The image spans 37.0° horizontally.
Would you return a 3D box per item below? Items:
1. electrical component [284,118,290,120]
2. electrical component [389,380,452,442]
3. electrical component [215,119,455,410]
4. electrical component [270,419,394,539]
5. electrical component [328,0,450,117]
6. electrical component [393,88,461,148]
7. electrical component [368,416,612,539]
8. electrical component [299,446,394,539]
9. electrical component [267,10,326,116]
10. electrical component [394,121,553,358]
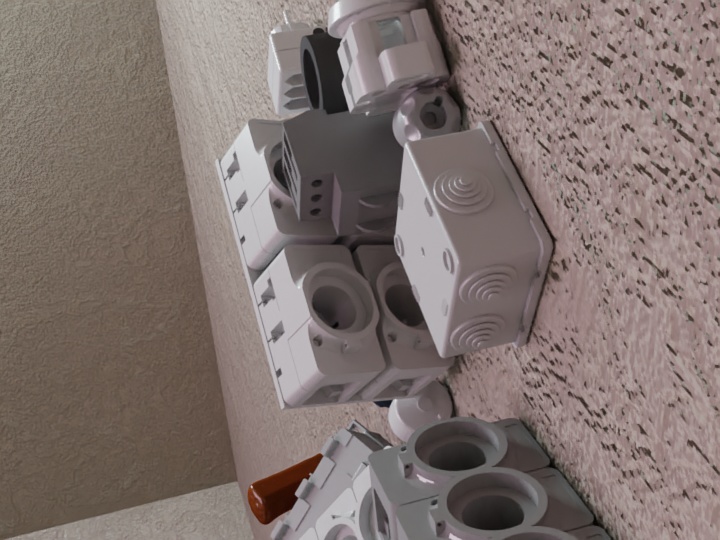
[{"bbox_3d":[-0.063,-0.105,0.993,0.057,0.058,0.078,112,144,-74],"label":"electrical component"},{"bbox_3d":[0.040,0.104,0.759,0.078,0.040,0.040,106,149,-67],"label":"electrical component"},{"bbox_3d":[-0.016,-0.009,0.714,0.060,0.105,0.186,-46,54,47],"label":"electrical component"},{"bbox_3d":[-0.017,0.192,0.880,0.079,0.121,0.063,34,-175,37],"label":"electrical component"},{"bbox_3d":[0.014,-0.126,0.610,0.078,0.058,0.057,146,108,-78],"label":"electrical component"},{"bbox_3d":[0.035,-0.082,0.611,0.061,0.035,0.035,165,93,-80],"label":"electrical component"},{"bbox_3d":[0.068,0.141,0.543,0.150,0.089,0.061,-124,25,-61],"label":"electrical component"},{"bbox_3d":[0.009,0.207,0.771,0.150,0.062,0.089,-51,42,28],"label":"electrical component"},{"bbox_3d":[-0.054,-0.181,0.900,0.065,0.047,0.076,103,153,-64],"label":"electrical component"},{"bbox_3d":[0.054,-0.014,0.556,0.099,0.048,0.099,94,161,-52],"label":"electrical component"}]
